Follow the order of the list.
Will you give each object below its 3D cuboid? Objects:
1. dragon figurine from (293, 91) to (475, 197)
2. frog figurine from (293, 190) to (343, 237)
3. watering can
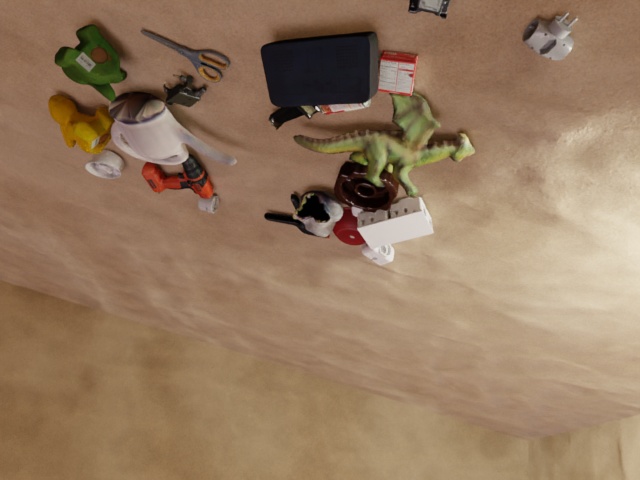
[{"bbox_3d":[0.161,-0.244,1.190,0.409,0.125,0.237,18,130,-9],"label":"dragon figurine"},{"bbox_3d":[0.005,-0.075,1.496,0.137,0.124,0.158,-13,163,17],"label":"frog figurine"},{"bbox_3d":[-0.399,-0.276,1.333,0.348,0.106,0.219,6,146,15],"label":"watering can"}]
